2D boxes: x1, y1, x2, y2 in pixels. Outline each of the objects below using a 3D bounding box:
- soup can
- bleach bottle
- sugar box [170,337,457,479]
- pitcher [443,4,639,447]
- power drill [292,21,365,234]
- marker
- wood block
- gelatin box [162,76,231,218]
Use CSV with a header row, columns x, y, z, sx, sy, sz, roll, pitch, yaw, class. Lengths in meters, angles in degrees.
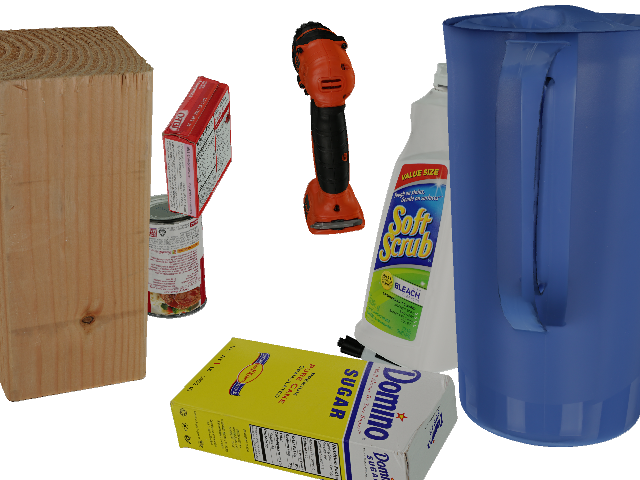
x,y,z,sx,sy,sz,roll,pitch,yaw,class
-0.146,0.014,1.025,0.068,0.102,0.068,0,24,0,soup can
0.090,-0.022,0.888,0.067,0.251,0.103,-8,22,-38,bleach bottle
-0.004,0.117,0.733,0.176,0.048,0.093,4,28,26,sugar box
0.131,-0.008,0.604,0.149,0.243,0.145,-8,17,-21,pitcher
0.003,-0.113,1.050,0.057,0.188,0.184,-7,24,-2,power drill
0.074,0.127,1.100,0.121,0.020,0.020,22,4,11,marker
-0.159,-0.017,0.650,0.090,0.206,0.090,-7,30,-25,wood block
-0.098,-0.074,0.854,0.030,0.073,0.089,15,-40,10,gelatin box
